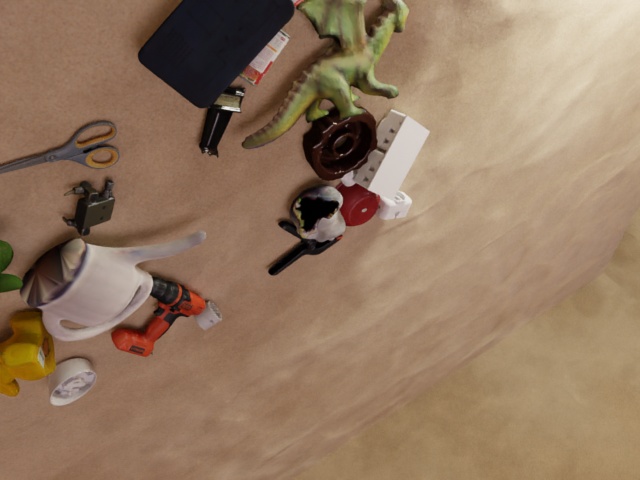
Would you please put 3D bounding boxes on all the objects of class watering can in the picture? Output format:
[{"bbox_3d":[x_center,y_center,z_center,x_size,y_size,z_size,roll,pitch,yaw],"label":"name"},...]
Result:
[{"bbox_3d":[-0.401,0.062,0.979,0.347,0.106,0.221,-42,142,4],"label":"watering can"}]

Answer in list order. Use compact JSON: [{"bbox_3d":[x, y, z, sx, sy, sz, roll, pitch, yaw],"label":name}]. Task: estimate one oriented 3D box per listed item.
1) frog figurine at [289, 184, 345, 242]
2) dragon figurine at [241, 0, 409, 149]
[{"bbox_3d":[0.004,-0.061,1.217,0.137,0.123,0.159,-60,163,5],"label":"frog figurine"},{"bbox_3d":[0.012,-0.341,0.960,0.414,0.124,0.238,-28,124,-19],"label":"dragon figurine"}]
